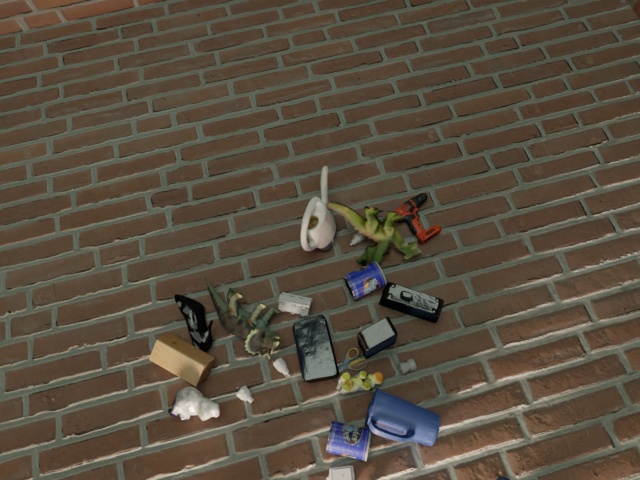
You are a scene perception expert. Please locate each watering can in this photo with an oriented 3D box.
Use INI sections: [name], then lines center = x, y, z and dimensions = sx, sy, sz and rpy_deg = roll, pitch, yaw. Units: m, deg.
[watering can]
center = 0.006, -0.104, 2.065
dimensions = 0.104, 0.354, 0.220
rpy_deg = 7, -25, 25

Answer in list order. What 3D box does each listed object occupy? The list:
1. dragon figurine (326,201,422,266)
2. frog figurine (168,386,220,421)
[dragon figurine]
center = 0.208, -0.010, 2.044
dimensions = 0.410, 0.242, 0.122
rpy_deg = 9, 3, -6
[frog figurine]
center = -0.429, 0.573, 1.810
dimensions = 0.159, 0.134, 0.126
rpy_deg = -15, 36, 15
